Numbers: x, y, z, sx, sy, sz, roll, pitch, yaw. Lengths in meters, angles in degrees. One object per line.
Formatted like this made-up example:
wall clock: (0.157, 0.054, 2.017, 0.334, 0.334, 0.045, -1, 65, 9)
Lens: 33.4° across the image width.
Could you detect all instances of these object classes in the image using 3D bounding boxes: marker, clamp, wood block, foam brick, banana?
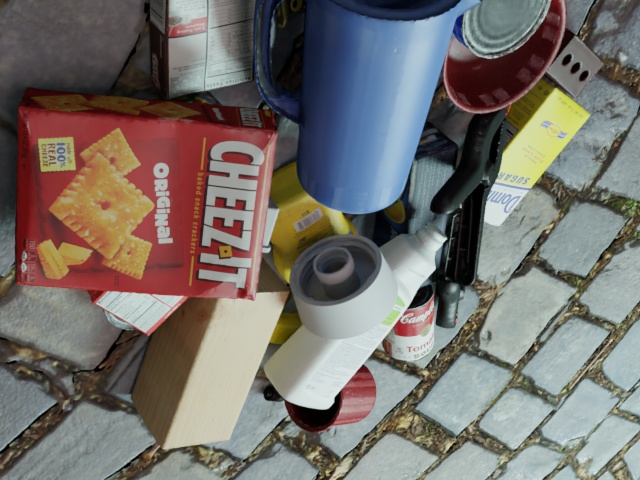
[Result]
marker: (-0.027, 0.201, 1.347, 0.120, 0.020, 0.020, 20, 111, -46)
clamp: (0.172, -0.063, 1.178, 0.164, 0.036, 0.209, 70, 36, -50)
wood block: (-0.122, 0.114, 1.145, 0.090, 0.090, 0.206, 0, 124, -38)
foam brick: (0.273, -0.206, 1.204, 0.078, 0.051, 0.053, 25, 107, -47)
clamp: (0.161, 0.062, 1.319, 0.120, 0.039, 0.171, -62, 158, -43)
banana: (-0.014, 0.092, 1.247, 0.197, 0.037, 0.070, -11, 137, -30)

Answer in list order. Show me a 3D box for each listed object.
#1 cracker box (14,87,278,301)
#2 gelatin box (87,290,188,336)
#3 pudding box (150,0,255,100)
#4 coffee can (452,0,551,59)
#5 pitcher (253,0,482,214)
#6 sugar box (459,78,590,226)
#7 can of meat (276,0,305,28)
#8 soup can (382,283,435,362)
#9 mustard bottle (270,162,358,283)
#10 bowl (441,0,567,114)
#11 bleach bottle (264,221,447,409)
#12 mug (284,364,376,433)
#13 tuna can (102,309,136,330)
cracker box: (-0.153, -0.037, 0.925, 0.213, 0.072, 0.164, 5, 113, -9)
gelatin box: (-0.173, 0.044, 1.037, 0.073, 0.030, 0.089, -44, 138, 5)
pudding box: (-0.102, -0.186, 0.942, 0.089, 0.039, 0.113, -17, 135, -26)
coffee can: (0.132, -0.246, 0.992, 0.102, 0.140, 0.103, -21, 135, -23)
pitcher: (0.032, -0.142, 0.952, 0.144, 0.149, 0.243, -39, 153, -36)
sugar box: (0.233, -0.103, 1.267, 0.093, 0.048, 0.176, 22, 108, -46)
can of meat: (-0.017, -0.251, 0.939, 0.083, 0.057, 0.102, -29, 138, -19)
soup can: (0.108, 0.095, 1.324, 0.068, 0.069, 0.102, -25, 137, -19)
mustard bottle: (-0.008, 0.001, 1.160, 0.096, 0.058, 0.191, -33, 138, -8)
bowl: (0.179, -0.216, 1.120, 0.161, 0.055, 0.162, -21, 135, -23)
bleach bottle: (0.051, 0.081, 1.198, 0.251, 0.068, 0.102, -48, 147, 14)
mug: (0.016, 0.176, 1.315, 0.081, 0.093, 0.117, 6, 81, -52)
tuna can: (-0.185, 0.047, 1.081, 0.086, 0.034, 0.086, -21, 135, -23)
